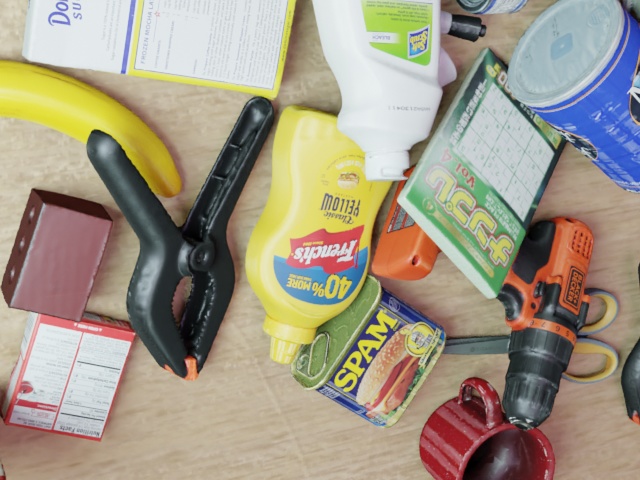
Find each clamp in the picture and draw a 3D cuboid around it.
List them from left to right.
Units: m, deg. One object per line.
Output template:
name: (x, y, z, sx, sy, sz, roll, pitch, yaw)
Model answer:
clamp: (-0.090, 0.000, 0.765, 0.164, 0.036, 0.210, -27, 127, -42)
clamp: (0.310, 0.089, 0.964, 0.120, 0.039, 0.171, 18, 97, -24)

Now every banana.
banana: (-0.180, -0.081, 0.726, 0.197, 0.037, 0.070, 13, 122, -22)

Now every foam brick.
foam brick: (-0.182, 0.010, 0.737, 0.051, 0.053, 0.078, 17, 97, -25)

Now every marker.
marker: (0.065, -0.167, 0.791, 0.121, 0.020, 0.020, 10, 100, -8)

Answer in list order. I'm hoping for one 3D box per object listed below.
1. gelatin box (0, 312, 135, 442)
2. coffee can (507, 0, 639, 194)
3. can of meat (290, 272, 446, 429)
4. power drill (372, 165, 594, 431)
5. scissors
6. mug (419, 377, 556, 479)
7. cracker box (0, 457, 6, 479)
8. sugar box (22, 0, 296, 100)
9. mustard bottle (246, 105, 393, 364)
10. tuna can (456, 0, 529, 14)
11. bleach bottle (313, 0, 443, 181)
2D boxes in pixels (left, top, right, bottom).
gelatin box: (-0.183, 0.096, 0.772, 0.073, 0.030, 0.089, 16, 98, -27)
coffee can: (0.231, -0.114, 0.837, 0.140, 0.103, 0.103, 33, 90, -31)
can of meat: (0.040, 0.089, 0.847, 0.083, 0.057, 0.102, 34, 89, -28)
power drill: (0.131, 0.035, 0.838, 0.187, 0.057, 0.184, 32, 62, -26)
scissors: (0.183, 0.073, 0.922, 0.201, 0.016, 0.096, 17, 95, -25)
mug: (0.134, 0.170, 0.890, 0.093, 0.082, 0.117, -14, 109, -19)
cracker box: (-0.282, 0.146, 0.643, 0.164, 0.214, 0.072, 3, 102, -23)
sugar box: (-0.108, -0.155, 0.728, 0.176, 0.048, 0.093, 7, 100, -20)
mustard bottle: (-0.005, 0.001, 0.803, 0.096, 0.058, 0.192, 10, 100, -32)
tuna can: (0.126, -0.210, 0.785, 0.033, 0.086, 0.086, -7, 106, -19)
bleach bottle: (0.034, -0.167, 0.738, 0.102, 0.068, 0.251, -2, 90, -23)
